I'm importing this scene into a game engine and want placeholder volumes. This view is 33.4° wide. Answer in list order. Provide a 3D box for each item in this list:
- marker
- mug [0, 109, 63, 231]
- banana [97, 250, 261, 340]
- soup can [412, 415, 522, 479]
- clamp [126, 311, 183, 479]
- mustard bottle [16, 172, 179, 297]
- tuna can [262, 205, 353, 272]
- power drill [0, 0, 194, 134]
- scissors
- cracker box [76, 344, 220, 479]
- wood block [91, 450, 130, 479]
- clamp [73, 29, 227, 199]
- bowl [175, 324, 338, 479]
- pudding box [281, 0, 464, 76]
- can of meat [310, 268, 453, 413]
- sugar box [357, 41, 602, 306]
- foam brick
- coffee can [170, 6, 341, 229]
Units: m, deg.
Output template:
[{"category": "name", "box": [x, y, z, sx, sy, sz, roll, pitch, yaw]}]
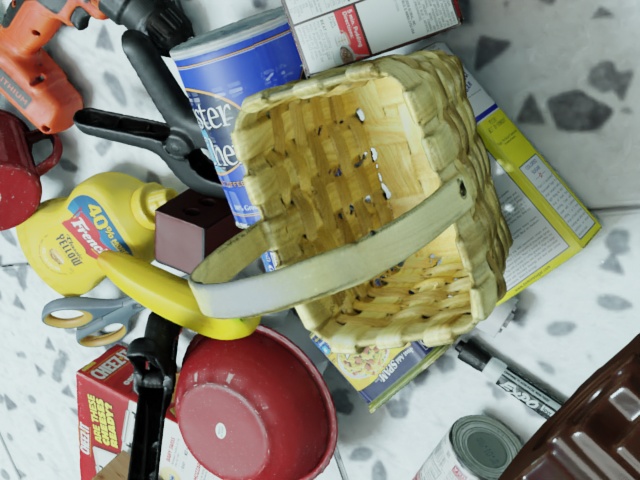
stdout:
[{"category": "marker", "box": [0.157, 0.116, 0.832, 0.121, 0.020, 0.020, 34, 129, 14]}, {"category": "mug", "box": [-0.293, -0.067, 0.987, 0.093, 0.117, 0.081, 76, 168, -48]}, {"category": "banana", "box": [-0.110, 0.047, 0.889, 0.198, 0.037, 0.069, 13, 144, 44]}, {"category": "soup can", "box": [0.116, 0.199, 0.875, 0.068, 0.068, 0.102, 37, 130, 13]}, {"category": "clamp", "box": [-0.145, 0.131, 0.932, 0.036, 0.210, 0.164, 5, 105, -3]}, {"category": "mustard bottle", "box": [-0.195, -0.011, 0.980, 0.192, 0.058, 0.096, -21, 106, 40]}, {"category": "tuna can", "box": [-0.006, 0.001, 0.837, 0.086, 0.086, 0.034, -1, 115, 35]}, {"category": "power drill", "box": [-0.205, -0.177, 0.898, 0.184, 0.057, 0.188, 46, 129, 4]}, {"category": "scissors", "box": [-0.193, 0.056, 1.012, 0.096, 0.016, 0.202, 19, 143, -30]}, {"category": "cracker box", "box": [-0.139, 0.218, 1.060, 0.214, 0.072, 0.164, 22, 124, 25]}, {"category": "wood block", "box": [-0.156, 0.316, 1.018, 0.206, 0.090, 0.091, 43, 136, 6]}, {"category": "clamp", "box": [-0.111, -0.093, 0.861, 0.171, 0.039, 0.120, 28, 142, -5]}, {"category": "bowl", "box": [-0.067, 0.151, 0.902, 0.162, 0.055, 0.162, 12, 114, 27]}, {"category": "pudding box", "box": [0.030, -0.169, 0.719, 0.113, 0.039, 0.090, -18, 100, 10]}, {"category": "can of meat", "box": [0.050, 0.077, 0.861, 0.084, 0.057, 0.102, 47, 131, 6]}, {"category": "sugar box", "box": [0.106, -0.046, 0.761, 0.176, 0.048, 0.093, 52, 131, 4]}, {"category": "foam brick", "box": [-0.095, -0.010, 0.899, 0.053, 0.078, 0.051, 19, 123, 24]}, {"category": "coffee can", "box": [-0.040, -0.093, 0.797, 0.103, 0.102, 0.140, -7, 110, 37]}]
